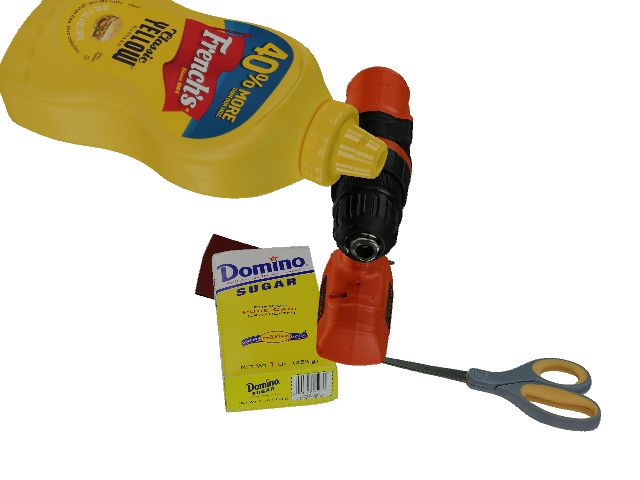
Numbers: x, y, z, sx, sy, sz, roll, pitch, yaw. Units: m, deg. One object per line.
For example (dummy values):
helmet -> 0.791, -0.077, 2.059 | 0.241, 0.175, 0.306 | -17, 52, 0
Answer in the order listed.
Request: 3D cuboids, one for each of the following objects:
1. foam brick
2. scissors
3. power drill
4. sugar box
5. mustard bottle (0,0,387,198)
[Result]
foam brick -> -0.090, 0.036, 1.156 | 0.078, 0.051, 0.053 | 17, 30, 2
scissors -> 0.154, 0.116, 0.949 | 0.202, 0.016, 0.096 | 19, 32, 21
power drill -> 0.031, -0.002, 0.743 | 0.057, 0.188, 0.184 | 8, 41, 2
sugar box -> -0.043, 0.070, 0.923 | 0.093, 0.048, 0.176 | -4, 36, -8
mustard bottle -> -0.057, -0.070, 0.529 | 0.192, 0.096, 0.058 | 22, -34, 17
